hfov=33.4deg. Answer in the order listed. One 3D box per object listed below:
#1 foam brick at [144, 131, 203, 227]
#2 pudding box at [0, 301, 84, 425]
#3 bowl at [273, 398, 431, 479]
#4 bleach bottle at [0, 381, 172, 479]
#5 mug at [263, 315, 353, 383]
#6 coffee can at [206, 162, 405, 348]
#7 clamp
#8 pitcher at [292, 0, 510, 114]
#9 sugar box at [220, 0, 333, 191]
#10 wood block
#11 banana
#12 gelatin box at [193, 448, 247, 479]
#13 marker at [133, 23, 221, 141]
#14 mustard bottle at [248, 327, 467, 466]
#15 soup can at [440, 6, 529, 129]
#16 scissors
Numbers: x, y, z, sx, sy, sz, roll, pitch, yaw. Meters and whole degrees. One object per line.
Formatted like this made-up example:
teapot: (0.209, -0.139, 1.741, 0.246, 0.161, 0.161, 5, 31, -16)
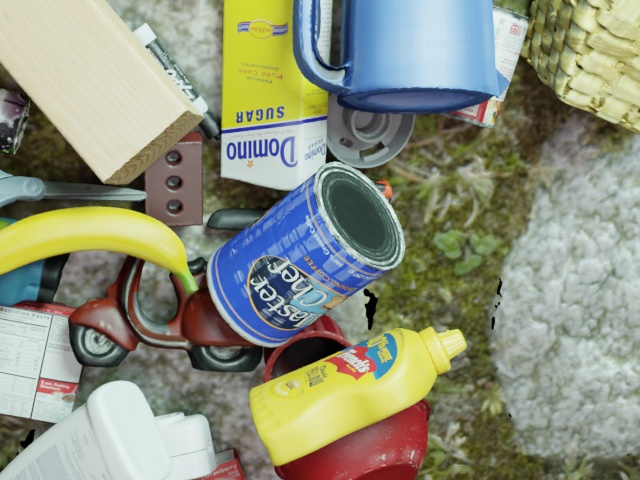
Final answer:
foam brick: (-0.131, -0.056, 0.955, 0.053, 0.051, 0.078, -2, 106, -8)
pudding box: (-0.264, 0.111, 0.991, 0.090, 0.039, 0.113, 13, 102, -12)
bowl: (0.040, 0.210, 1.005, 0.162, 0.055, 0.162, -17, 146, -12)
bleach bottle: (-0.255, 0.229, 0.987, 0.251, 0.068, 0.102, -32, 77, 25)
mug: (0.000, 0.120, 1.006, 0.117, 0.081, 0.093, 24, 101, -13)
coffee can: (-0.013, 0.014, 0.902, 0.102, 0.102, 0.141, 43, 124, -16)
clamp: (-0.007, 0.001, 0.995, 0.171, 0.039, 0.120, -20, 114, 5)
pitcher: (0.069, -0.226, 0.869, 0.145, 0.149, 0.243, -2, 88, 26)
sugar box: (-0.040, -0.135, 0.925, 0.093, 0.048, 0.176, 13, 106, 34)
wood block: (-0.200, -0.152, 0.870, 0.091, 0.090, 0.206, -41, 90, 4)
banana: (-0.197, 0.005, 0.894, 0.197, 0.037, 0.069, 4, 80, -13)
gelatin box: (-0.113, 0.256, 1.056, 0.089, 0.030, 0.073, -18, 107, -3)
marker: (-0.125, -0.138, 0.949, 0.020, 0.020, 0.121, -36, 107, 3)
mustard bottle: (0.036, 0.123, 0.917, 0.191, 0.096, 0.058, -24, 107, -1)
soup can: (0.139, -0.158, 0.954, 0.068, 0.068, 0.102, 14, 103, -12)
scissors: (-0.257, -0.028, 0.902, 0.201, 0.016, 0.096, 17, 66, -3)
